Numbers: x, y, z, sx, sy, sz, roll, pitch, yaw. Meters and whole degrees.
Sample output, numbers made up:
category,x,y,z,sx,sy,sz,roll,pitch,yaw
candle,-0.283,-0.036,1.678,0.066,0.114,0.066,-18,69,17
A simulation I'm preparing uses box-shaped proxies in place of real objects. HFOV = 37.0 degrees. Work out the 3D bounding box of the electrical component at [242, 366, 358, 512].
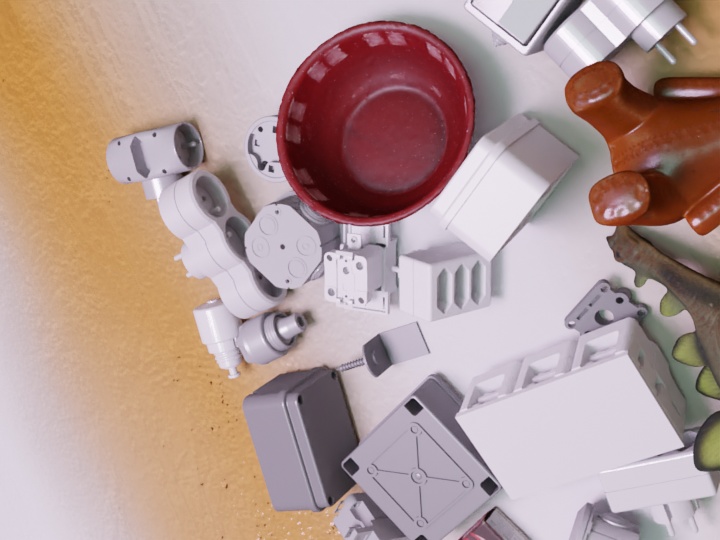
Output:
category,x,y,z,sx,sy,sz,roll,pitch,yaw
electrical component,-0.048,0.150,0.956,0.057,0.078,0.113,-10,101,31

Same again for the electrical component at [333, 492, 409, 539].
category,x,y,z,sx,sy,sz,roll,pitch,yaw
electrical component,0.012,0.231,0.955,0.063,0.081,0.042,49,123,38

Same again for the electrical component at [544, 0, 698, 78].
category,x,y,z,sx,sy,sz,roll,pitch,yaw
electrical component,0.201,-0.176,0.747,0.073,0.052,0.138,48,120,6

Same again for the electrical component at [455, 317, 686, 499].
category,x,y,z,sx,sy,sz,roll,pitch,yaw
electrical component,0.165,0.108,0.840,0.150,0.061,0.089,-25,108,30

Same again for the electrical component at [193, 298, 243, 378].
category,x,y,z,sx,sy,sz,roll,pitch,yaw
electrical component,-0.126,0.061,0.988,0.040,0.040,0.078,-10,101,28

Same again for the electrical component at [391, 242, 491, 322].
category,x,y,z,sx,sy,sz,roll,pitch,yaw
electrical component,0.057,0.005,0.872,0.077,0.066,0.047,20,117,51

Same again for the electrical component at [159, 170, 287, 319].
category,x,y,z,sx,sy,sz,roll,pitch,yaw
electrical component,-0.132,-0.016,0.948,0.074,0.052,0.138,-24,109,30

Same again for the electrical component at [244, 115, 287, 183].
category,x,y,z,sx,sy,sz,roll,pitch,yaw
electrical component,-0.061,-0.105,0.901,0.055,0.047,0.055,8,109,24

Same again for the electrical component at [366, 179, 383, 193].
category,x,y,z,sx,sy,sz,roll,pitch,yaw
electrical component,0.001,-0.062,0.891,0.061,0.035,0.035,-8,102,30

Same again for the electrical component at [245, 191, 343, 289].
category,x,y,z,sx,sy,sz,roll,pitch,yaw
electrical component,-0.054,-0.026,0.920,0.080,0.051,0.080,8,109,24

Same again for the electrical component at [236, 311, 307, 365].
category,x,y,z,sx,sy,sz,roll,pitch,yaw
electrical component,-0.076,0.057,0.961,0.062,0.043,0.043,-26,93,28

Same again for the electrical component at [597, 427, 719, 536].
category,x,y,z,sx,sy,sz,roll,pitch,yaw
electrical component,0.241,0.172,0.839,0.083,0.047,0.075,-18,98,29

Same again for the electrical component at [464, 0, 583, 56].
category,x,y,z,sx,sy,sz,roll,pitch,yaw
electrical component,0.121,-0.199,0.774,0.062,0.061,0.096,41,119,10

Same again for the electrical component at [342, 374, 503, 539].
category,x,y,z,sx,sy,sz,roll,pitch,yaw
electrical component,0.060,0.165,0.920,0.108,0.056,0.108,46,119,7

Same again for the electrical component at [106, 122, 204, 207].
category,x,y,z,sx,sy,sz,roll,pitch,yaw
electrical component,-0.180,-0.087,0.967,0.077,0.043,0.079,-8,102,28

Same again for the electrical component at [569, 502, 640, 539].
category,x,y,z,sx,sy,sz,roll,pitch,yaw
electrical component,0.190,0.232,0.864,0.051,0.080,0.080,18,113,15

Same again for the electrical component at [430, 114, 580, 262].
category,x,y,z,sx,sy,sz,roll,pitch,yaw
electrical component,0.108,-0.064,0.793,0.057,0.113,0.078,39,118,8

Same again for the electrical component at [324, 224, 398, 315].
category,x,y,z,sx,sy,sz,roll,pitch,yaw
electrical component,0.000,0.000,0.894,0.042,0.064,0.081,7,109,25
